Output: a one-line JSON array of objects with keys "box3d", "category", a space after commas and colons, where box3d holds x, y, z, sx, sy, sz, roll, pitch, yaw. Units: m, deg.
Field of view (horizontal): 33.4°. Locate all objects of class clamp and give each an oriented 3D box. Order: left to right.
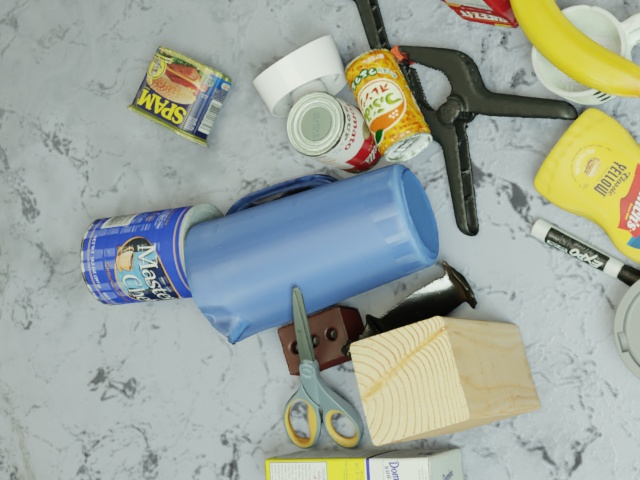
[{"box3d": [0.048, -0.275, 1.140, 0.172, 0.039, 0.120, 35, 95, 31], "category": "clamp"}, {"box3d": [0.148, -0.132, 1.068, 0.165, 0.036, 0.210, -44, 64, 26], "category": "clamp"}]

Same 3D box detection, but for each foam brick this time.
[{"box3d": [0.004, 0.106, 1.112, 0.078, 0.051, 0.053, -23, 74, 23], "category": "foam brick"}]

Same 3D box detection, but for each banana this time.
[{"box3d": [0.220, -0.192, 0.951, 0.070, 0.037, 0.198, -36, 68, 21], "category": "banana"}]

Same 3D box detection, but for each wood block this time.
[{"box3d": [0.118, 0.125, 0.964, 0.091, 0.205, 0.090, -20, 75, 25], "category": "wood block"}]

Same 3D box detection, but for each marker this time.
[{"box3d": [0.256, 0.014, 1.009, 0.121, 0.020, 0.020, 31, 99, 27], "category": "marker"}]

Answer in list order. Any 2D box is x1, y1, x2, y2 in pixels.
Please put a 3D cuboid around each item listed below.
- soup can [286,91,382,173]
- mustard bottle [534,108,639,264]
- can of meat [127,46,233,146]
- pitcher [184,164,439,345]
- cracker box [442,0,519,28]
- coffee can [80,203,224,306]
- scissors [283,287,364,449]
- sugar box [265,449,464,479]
[{"box3d": [0.017, -0.110, 1.101, 0.069, 0.102, 0.068, -4, 82, 27], "category": "soup can"}, {"box3d": [0.296, -0.032, 0.972, 0.192, 0.058, 0.096, 40, 99, 25], "category": "mustard bottle"}, {"box3d": [-0.159, -0.167, 1.226, 0.102, 0.057, 0.084, 28, 95, 27], "category": "can of meat"}, {"box3d": [-0.007, 0.001, 1.097, 0.243, 0.144, 0.149, -19, 89, 21], "category": "pitcher"}, {"box3d": [0.153, -0.305, 0.989, 0.072, 0.213, 0.164, 19, 93, 26], "category": "cracker box"}, {"box3d": [-0.180, 0.018, 1.190, 0.140, 0.102, 0.103, -7, 81, 27], "category": "coffee can"}, {"box3d": [0.006, 0.140, 1.074, 0.096, 0.016, 0.202, 17, 126, 12], "category": "scissors"}, {"box3d": [0.044, 0.232, 1.055, 0.176, 0.093, 0.048, -4, 84, 28], "category": "sugar box"}]
